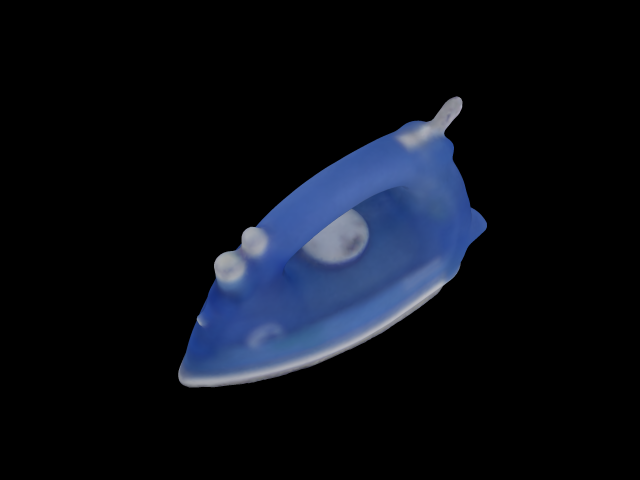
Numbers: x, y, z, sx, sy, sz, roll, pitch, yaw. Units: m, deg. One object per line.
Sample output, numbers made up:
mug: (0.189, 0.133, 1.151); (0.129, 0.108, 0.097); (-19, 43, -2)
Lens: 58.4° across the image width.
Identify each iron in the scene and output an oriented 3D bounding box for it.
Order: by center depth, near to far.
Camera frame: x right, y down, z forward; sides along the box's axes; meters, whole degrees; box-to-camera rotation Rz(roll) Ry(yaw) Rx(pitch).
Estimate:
iron: (0.004, 0.001, 0.400); (0.259, 0.141, 0.118); (-33, 61, -21)
